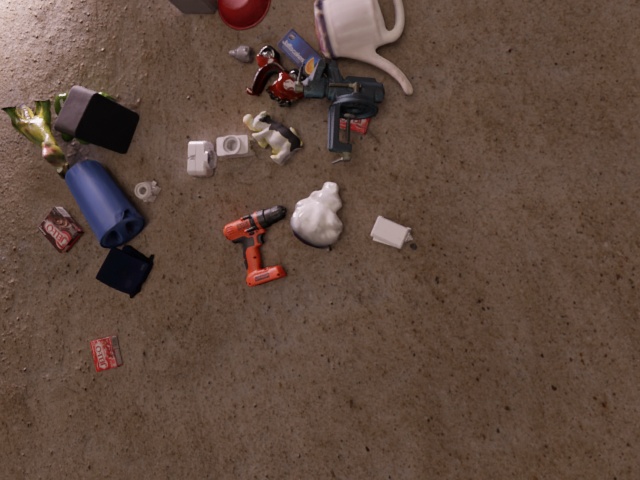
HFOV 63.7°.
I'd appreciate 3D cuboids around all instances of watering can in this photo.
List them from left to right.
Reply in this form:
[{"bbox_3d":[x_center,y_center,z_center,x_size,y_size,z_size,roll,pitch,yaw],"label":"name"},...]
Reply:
[{"bbox_3d":[0.105,-0.504,1.277,0.223,0.349,0.104,-12,-6,16],"label":"watering can"}]

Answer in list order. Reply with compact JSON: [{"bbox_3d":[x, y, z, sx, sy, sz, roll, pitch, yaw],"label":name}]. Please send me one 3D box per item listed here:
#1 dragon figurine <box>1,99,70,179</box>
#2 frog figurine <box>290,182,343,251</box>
[{"bbox_3d":[-0.799,-0.283,1.485,0.123,0.239,0.413,-26,23,-23],"label":"dragon figurine"},{"bbox_3d":[0.004,-0.064,1.280,0.139,0.157,0.123,39,21,32],"label":"frog figurine"}]
